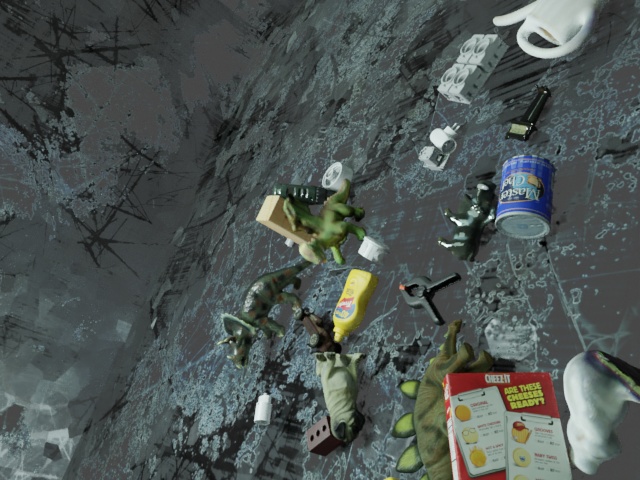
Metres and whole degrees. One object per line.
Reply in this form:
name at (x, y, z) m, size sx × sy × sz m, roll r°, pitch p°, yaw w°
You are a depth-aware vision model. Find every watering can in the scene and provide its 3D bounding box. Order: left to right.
watering can at (0.564, -0.560, 1.248) m, size 0.222 × 0.103 × 0.356 m, roll -45°, pitch 33°, yaw 20°

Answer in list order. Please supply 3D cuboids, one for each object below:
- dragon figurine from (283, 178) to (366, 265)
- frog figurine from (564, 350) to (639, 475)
dragon figurine at (0.005, -0.077, 1.523) m, size 0.120 × 0.241 × 0.421 m, roll -44°, pitch 34°, yaw 36°
frog figurine at (0.396, 0.247, 0.752) m, size 0.157 × 0.123 × 0.139 m, roll -59°, pitch -5°, yaw 18°
